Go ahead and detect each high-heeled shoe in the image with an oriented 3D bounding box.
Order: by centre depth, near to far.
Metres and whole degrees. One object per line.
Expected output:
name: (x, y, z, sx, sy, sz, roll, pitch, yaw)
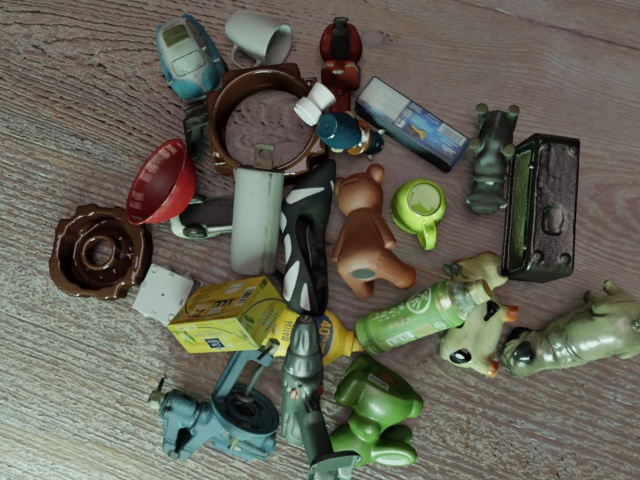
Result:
high-heeled shoe: (-0.002, -0.003, 0.872, 0.145, 0.086, 0.248, 33, 101, 39)

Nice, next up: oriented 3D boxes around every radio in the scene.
radio: (0.353, -0.049, 0.865, 0.073, 0.131, 0.229, 5, 84, 2)

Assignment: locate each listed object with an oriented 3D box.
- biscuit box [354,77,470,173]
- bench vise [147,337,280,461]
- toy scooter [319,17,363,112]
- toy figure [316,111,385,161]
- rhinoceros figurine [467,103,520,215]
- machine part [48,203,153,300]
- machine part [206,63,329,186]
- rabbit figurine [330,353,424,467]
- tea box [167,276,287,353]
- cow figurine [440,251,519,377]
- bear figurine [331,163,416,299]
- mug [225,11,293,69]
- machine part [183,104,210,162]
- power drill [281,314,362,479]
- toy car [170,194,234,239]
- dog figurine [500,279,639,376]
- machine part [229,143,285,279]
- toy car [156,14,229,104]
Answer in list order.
biscuit box: (0.158, -0.197, 0.930, 0.203, 0.063, 0.059, 36, 86, 6)
bench vise: (-0.148, 0.246, 0.859, 0.224, 0.129, 0.240, 30, 104, -1)
toy scooter: (0.034, -0.303, 0.914, 0.075, 0.135, 0.183, 0, 82, 5)
toy figure: (0.055, -0.177, 0.902, 0.064, 0.154, 0.058, -42, 64, 27)
rhinoceros figurine: (0.284, -0.136, 0.895, 0.073, 0.112, 0.190, 8, 71, 15)
machine part: (-0.381, 0.022, 0.942, 0.179, 0.056, 0.179, -1, 81, 4)
machine part: (-0.091, -0.196, 0.934, 0.201, 0.087, 0.201, -6, 84, 2)
rabbit figurine: (0.081, 0.294, 0.869, 0.159, 0.121, 0.170, 27, 104, -1)
tea box: (-0.148, 0.120, 0.850, 0.068, 0.170, 0.098, 57, 45, -23)
cow figurine: (0.251, 0.112, 0.880, 0.127, 0.085, 0.194, 19, 88, 2)
bear figurine: (0.080, -0.018, 0.901, 0.120, 0.131, 0.196, -20, 51, 29)
mug: (-0.120, -0.354, 0.963, 0.107, 0.080, 0.109, 33, 92, 19)
machine part: (-0.214, -0.187, 0.917, 0.039, 0.139, 0.084, 1, 81, -16)
power drill: (-0.011, 0.255, 0.794, 0.086, 0.207, 0.231, -7, 125, -23)
toy car: (-0.160, -0.045, 0.937, 0.202, 0.056, 0.073, -6, 77, 2)
dog figurine: (0.389, 0.157, 0.824, 0.191, 0.172, 0.121, -24, 71, -7)
machine part: (-0.102, -0.032, 0.860, 0.079, 0.079, 0.243, 6, 103, 4)
toy car: (-0.236, -0.335, 0.952, 0.109, 0.103, 0.161, -24, 84, 0)
